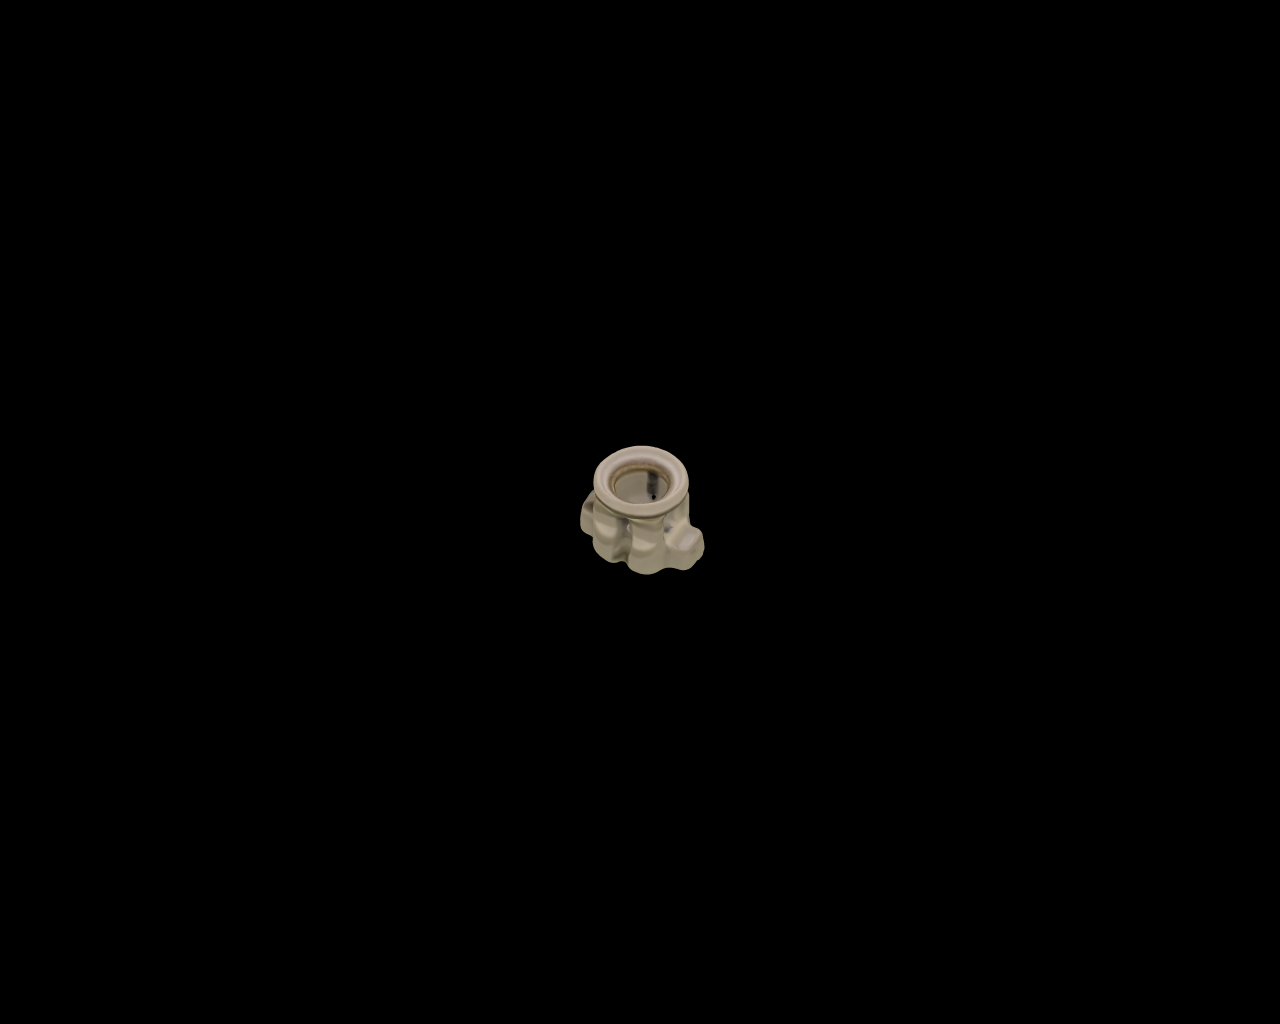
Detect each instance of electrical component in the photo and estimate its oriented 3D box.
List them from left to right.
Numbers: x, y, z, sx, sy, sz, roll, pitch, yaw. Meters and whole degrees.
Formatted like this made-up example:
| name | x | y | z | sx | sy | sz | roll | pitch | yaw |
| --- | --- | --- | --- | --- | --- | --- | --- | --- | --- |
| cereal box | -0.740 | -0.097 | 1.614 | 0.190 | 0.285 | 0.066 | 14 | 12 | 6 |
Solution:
| name | x | y | z | sx | sy | sz | roll | pitch | yaw |
| --- | --- | --- | --- | --- | --- | --- | --- | --- | --- |
| electrical component | 0.001 | -0.003 | 0.650 | 0.078 | 0.056 | 0.058 | 22 | 49 | 21 |
